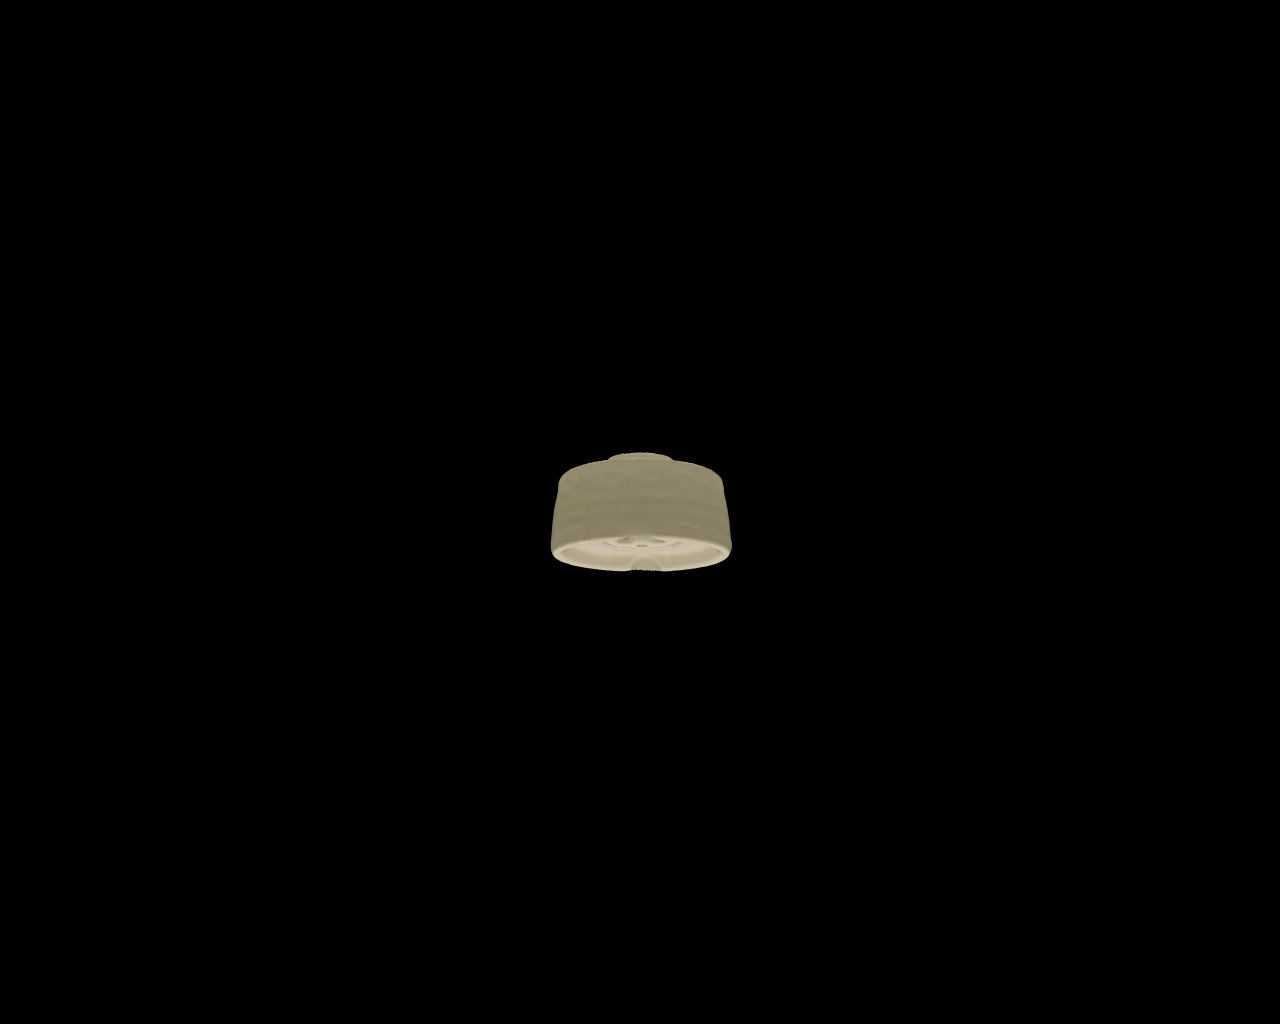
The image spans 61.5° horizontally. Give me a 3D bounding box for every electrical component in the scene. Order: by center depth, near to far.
[{"bbox_3d":[0.001,-0.003,0.650,0.108,0.060,0.108,0,-14,0],"label":"electrical component"}]
